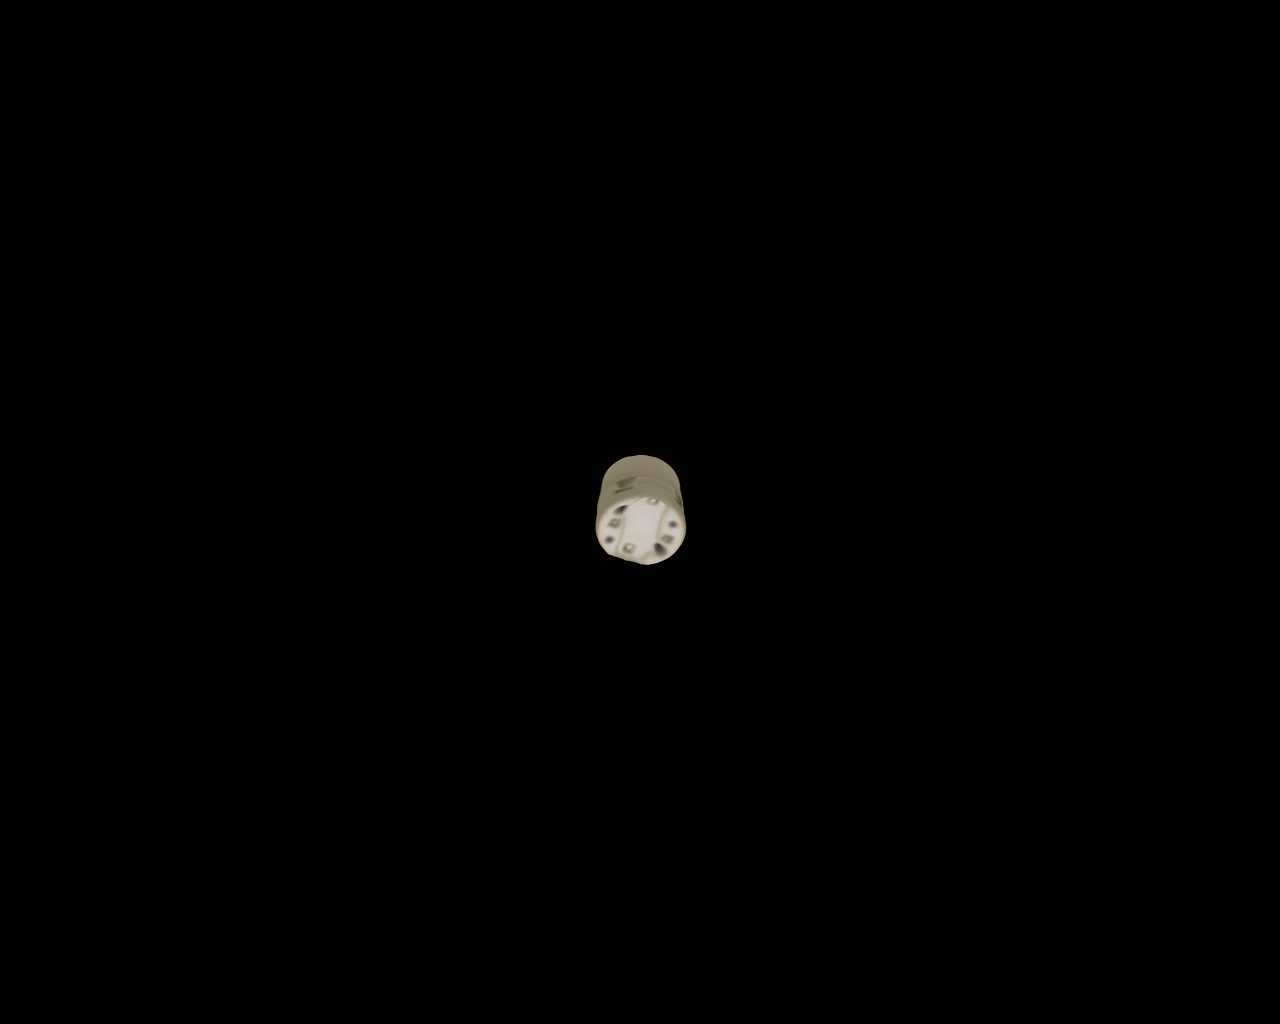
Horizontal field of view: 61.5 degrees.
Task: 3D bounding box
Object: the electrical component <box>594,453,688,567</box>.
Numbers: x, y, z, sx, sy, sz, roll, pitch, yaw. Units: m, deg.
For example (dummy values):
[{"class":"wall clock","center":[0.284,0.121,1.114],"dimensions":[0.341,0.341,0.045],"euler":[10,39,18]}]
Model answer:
[{"class":"electrical component","center":[0.001,-0.003,0.650],"dimensions":[0.055,0.055,0.047],"euler":[0,40,0]}]
